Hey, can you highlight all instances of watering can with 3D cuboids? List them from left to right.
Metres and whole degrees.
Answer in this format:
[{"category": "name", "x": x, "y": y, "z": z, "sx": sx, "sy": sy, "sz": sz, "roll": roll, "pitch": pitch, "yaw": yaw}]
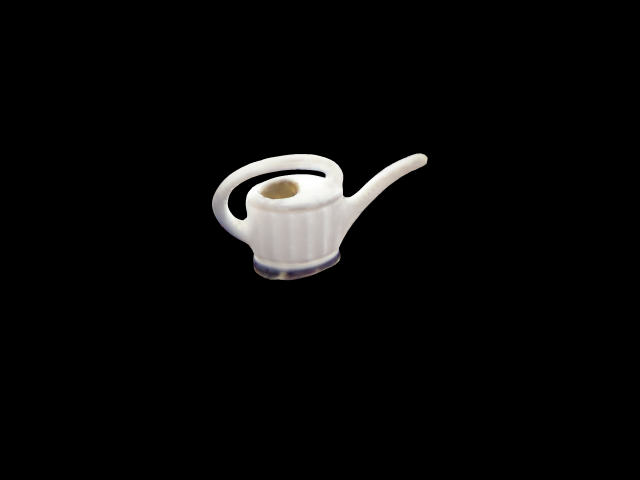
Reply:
[{"category": "watering can", "x": 0.003, "y": -0.043, "z": 0.850, "sx": 0.348, "sy": 0.219, "sz": 0.106, "roll": -6, "pitch": 38, "yaw": -7}]
